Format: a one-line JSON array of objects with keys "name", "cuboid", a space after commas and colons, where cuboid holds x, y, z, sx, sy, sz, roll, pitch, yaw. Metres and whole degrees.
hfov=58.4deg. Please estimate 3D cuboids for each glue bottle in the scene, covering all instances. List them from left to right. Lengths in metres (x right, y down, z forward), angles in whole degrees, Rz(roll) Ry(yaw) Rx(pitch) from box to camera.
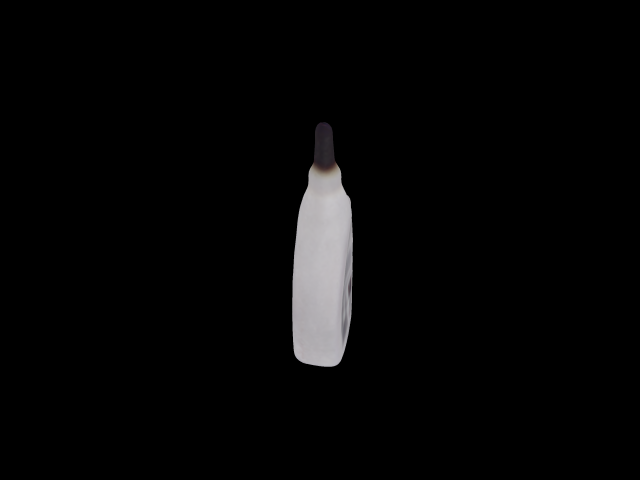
[{"name": "glue bottle", "cuboid": [0.004, 0.001, 0.400, 0.037, 0.173, 0.078, 6, 32, 10]}]
